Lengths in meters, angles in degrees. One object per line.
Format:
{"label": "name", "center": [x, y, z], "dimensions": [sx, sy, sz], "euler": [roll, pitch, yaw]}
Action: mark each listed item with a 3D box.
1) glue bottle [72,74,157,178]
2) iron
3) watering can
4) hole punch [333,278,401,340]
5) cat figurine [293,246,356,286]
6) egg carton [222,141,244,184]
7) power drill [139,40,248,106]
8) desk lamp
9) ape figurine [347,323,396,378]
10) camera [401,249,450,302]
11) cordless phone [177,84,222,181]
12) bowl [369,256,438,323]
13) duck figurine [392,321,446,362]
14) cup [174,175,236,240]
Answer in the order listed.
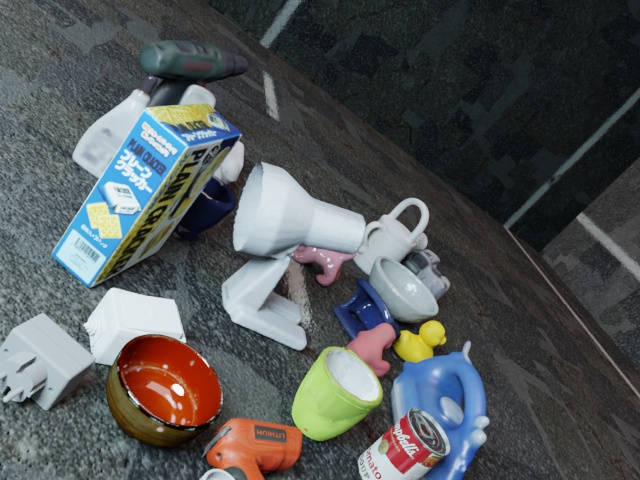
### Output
{"label": "glue bottle", "center": [-0.281, -0.164, 0.822], "dimensions": [0.078, 0.173, 0.037], "euler": [37, 20, -10]}
{"label": "iron", "center": [0.195, 0.260, 0.842], "dimensions": [0.119, 0.141, 0.258], "euler": [35, 21, -14]}
{"label": "watering can", "center": [0.170, -0.010, 1.280], "dimensions": [0.100, 0.194, 0.173], "euler": [49, 22, 21]}
{"label": "hole punch", "center": [0.094, 0.129, 1.006], "dimensions": [0.101, 0.091, 0.108], "euler": [14, 33, -51]}
{"label": "cat figurine", "center": [0.010, 0.004, 1.075], "dimensions": [0.128, 0.117, 0.067], "euler": [42, 20, 4]}
{"label": "egg carton", "center": [-0.202, -0.166, 1.118], "dimensions": [0.107, 0.069, 0.150], "euler": [32, 22, -23]}
{"label": "power drill", "center": [-0.253, -0.273, 1.047], "dimensions": [0.075, 0.208, 0.230], "euler": [46, 21, 16]}
{"label": "desk lamp", "center": [-0.051, 0.019, 0.796], "dimensions": [0.204, 0.213, 0.117], "euler": [30, 23, -27]}
{"label": "ape figurine", "center": [0.084, 0.169, 0.903], "dimensions": [0.076, 0.092, 0.077], "euler": [26, 25, -35]}
{"label": "camera", "center": [0.257, 0.082, 1.381], "dimensions": [0.143, 0.100, 0.137], "euler": [49, 22, 22]}
{"label": "cordless phone", "center": [-0.199, -0.145, 0.911], "dimensions": [0.148, 0.185, 0.094], "euler": [20, 29, -44]}
{"label": "bowl", "center": [0.157, 0.114, 1.173], "dimensions": [0.168, 0.074, 0.167], "euler": [35, 21, -15]}
{"label": "duck figurine", "center": [0.192, 0.185, 1.071], "dimensions": [0.105, 0.086, 0.077], "euler": [25, 25, -36]}
{"label": "cup", "center": [-0.193, -0.047, 0.850], "dimensions": [0.091, 0.095, 0.118], "euler": [48, 21, 19]}
